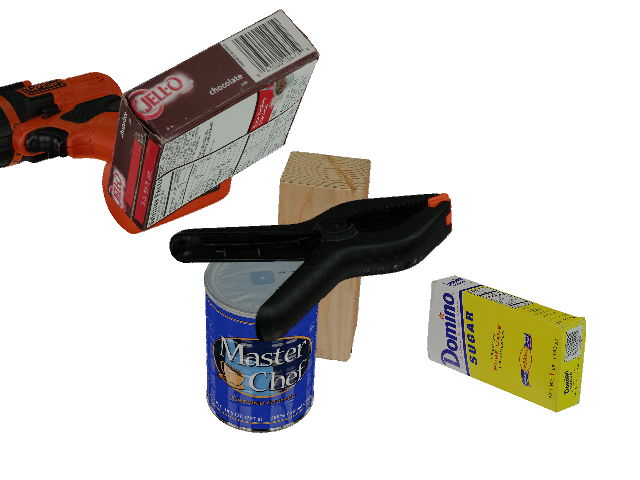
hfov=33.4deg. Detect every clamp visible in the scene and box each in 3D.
[{"bbox_3d":[0.001,0.002,0.786,0.209,0.036,0.165,-21,30,-29],"label":"clamp"}]

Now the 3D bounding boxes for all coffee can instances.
[{"bbox_3d":[-0.054,0.088,0.970,0.103,0.140,0.103,2,35,-2],"label":"coffee can"}]

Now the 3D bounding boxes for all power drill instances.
[{"bbox_3d":[-0.168,-0.063,0.726,0.188,0.057,0.184,22,34,34],"label":"power drill"}]

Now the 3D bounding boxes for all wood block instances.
[{"bbox_3d":[0.000,0.018,1.169,0.090,0.206,0.090,7,26,5],"label":"wood block"}]

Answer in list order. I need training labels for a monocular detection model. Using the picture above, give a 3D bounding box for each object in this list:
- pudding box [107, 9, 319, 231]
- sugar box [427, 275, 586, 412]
[{"bbox_3d":[-0.060,-0.064,0.582,0.113,0.039,0.090,-33,-15,-30],"label":"pudding box"},{"bbox_3d":[0.188,0.103,1.106,0.048,0.093,0.177,-12,20,-42],"label":"sugar box"}]
